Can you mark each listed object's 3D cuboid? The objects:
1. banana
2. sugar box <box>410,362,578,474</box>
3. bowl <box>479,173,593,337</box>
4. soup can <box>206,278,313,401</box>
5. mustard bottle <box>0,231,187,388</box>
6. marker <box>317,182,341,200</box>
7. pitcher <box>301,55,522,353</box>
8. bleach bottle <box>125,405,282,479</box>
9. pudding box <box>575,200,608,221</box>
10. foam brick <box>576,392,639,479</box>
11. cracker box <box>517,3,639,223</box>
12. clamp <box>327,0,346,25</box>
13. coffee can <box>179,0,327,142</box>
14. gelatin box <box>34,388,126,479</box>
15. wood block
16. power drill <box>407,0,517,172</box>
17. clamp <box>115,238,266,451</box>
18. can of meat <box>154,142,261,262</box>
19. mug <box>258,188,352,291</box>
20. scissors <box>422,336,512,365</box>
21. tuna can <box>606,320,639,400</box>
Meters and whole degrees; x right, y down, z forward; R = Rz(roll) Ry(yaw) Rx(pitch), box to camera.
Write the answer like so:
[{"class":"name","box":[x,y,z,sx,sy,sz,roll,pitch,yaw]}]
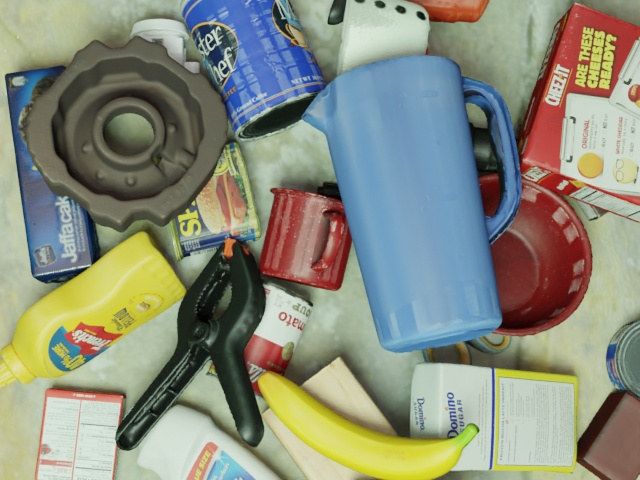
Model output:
[{"class":"banana","box":[0.036,0.163,0.904,0.198,0.037,0.069,11,98,19]},{"class":"sugar box","box":[0.160,0.163,0.971,0.175,0.048,0.093,10,78,-32]},{"class":"bowl","box":[0.174,0.020,1.021,0.162,0.055,0.162,2,71,-6]},{"class":"soup can","box":[-0.056,0.094,1.002,0.068,0.068,0.102,24,81,1]},{"class":"mustard bottle","box":[-0.220,0.074,0.984,0.191,0.096,0.058,-34,63,-6]},{"class":"marker","box":[0.058,-0.045,1.053,0.121,0.020,0.020,3,81,-2]},{"class":"pitcher","box":[0.093,-0.031,0.936,0.149,0.144,0.243,-18,77,29]},{"class":"bleach bottle","box":[-0.086,0.245,0.983,0.251,0.068,0.102,41,81,6]},{"class":"pudding box","box":[0.278,-0.089,1.058,0.090,0.039,0.113,-32,85,-7]},{"class":"foam brick","box":[0.283,0.190,1.010,0.051,0.053,0.078,35,83,3]},{"class":"cracker box","box":[0.304,-0.105,1.006,0.213,0.072,0.164,20,80,-2]},{"class":"clamp","box":[0.039,-0.295,1.079,0.171,0.039,0.120,-30,85,-6]},{"class":"coffee can","box":[-0.061,-0.179,1.026,0.102,0.103,0.140,-23,83,-6]},{"class":"gelatin box","box":[-0.224,0.186,1.001,0.073,0.030,0.089,5,81,-3]},{"class":"wood block","box":[0.042,0.217,0.976,0.090,0.091,0.206,-36,84,-8]},{"class":"power drill","box":[0.120,-0.162,1.053,0.184,0.057,0.187,9,81,-1]},{"class":"clamp","box":[-0.106,0.097,0.960,0.165,0.036,0.210,-15,51,31]},{"class":"can of meat","box":[-0.108,-0.038,1.027,0.084,0.057,0.102,-13,82,-6]},{"class":"mug","box":[-0.007,0.001,0.998,0.093,0.117,0.081,15,86,-23]},{"class":"scissors","box":[0.091,0.060,1.038,0.202,0.016,0.096,33,77,2]},{"class":"tuna can","box":[0.322,0.118,1.031,0.086,0.034,0.086,0,81,-2]}]
